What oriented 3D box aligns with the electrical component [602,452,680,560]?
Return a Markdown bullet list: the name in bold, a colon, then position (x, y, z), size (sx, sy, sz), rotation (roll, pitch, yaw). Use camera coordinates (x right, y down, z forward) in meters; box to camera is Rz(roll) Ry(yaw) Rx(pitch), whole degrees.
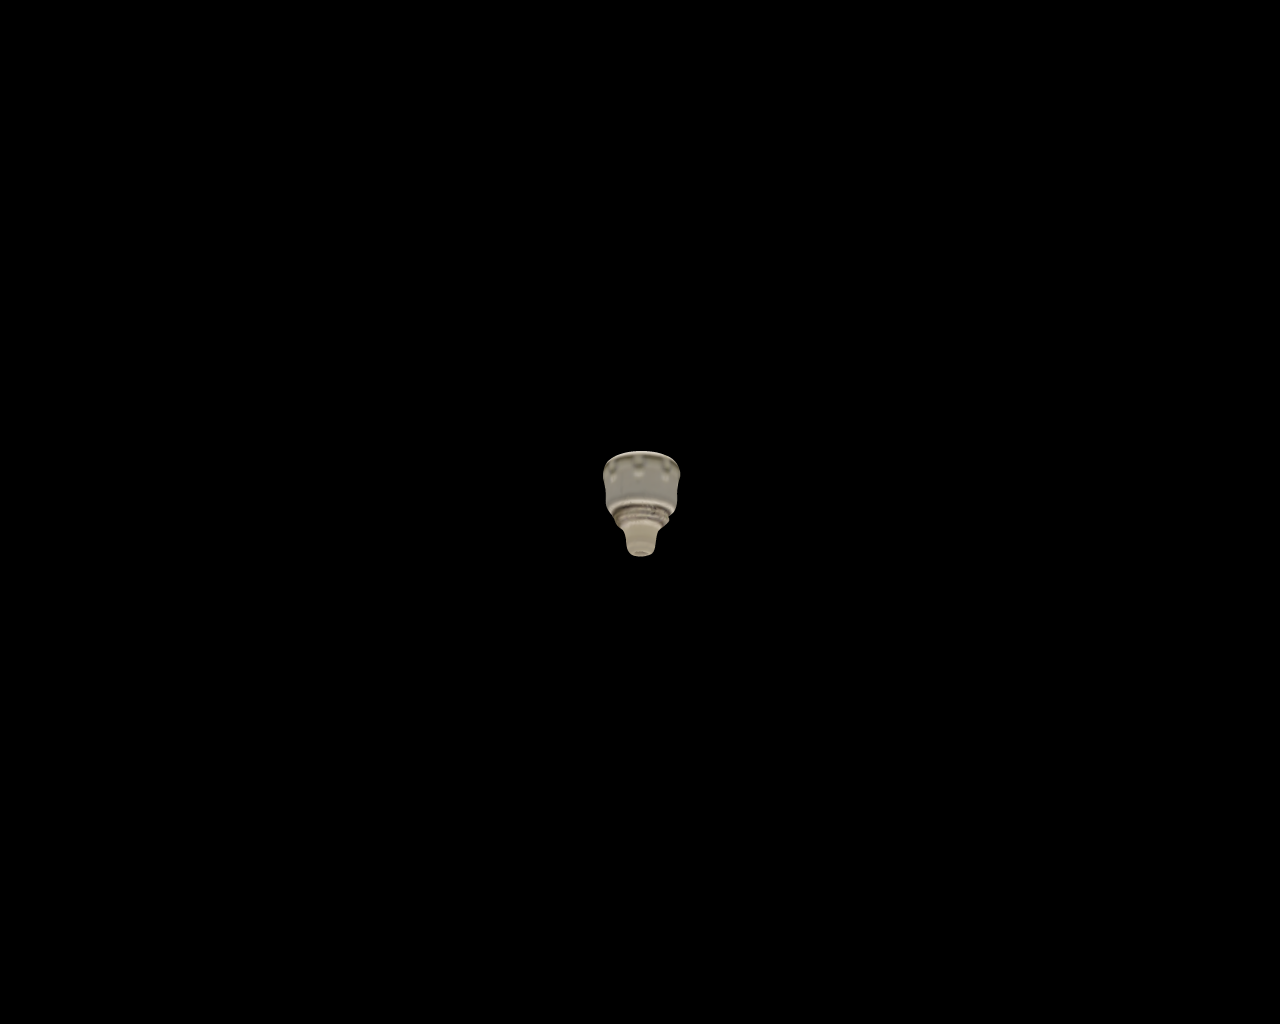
- **electrical component**: position (0.001, -0.003, 0.650), size (0.048, 0.062, 0.048), rotation (0, -21, 0)
